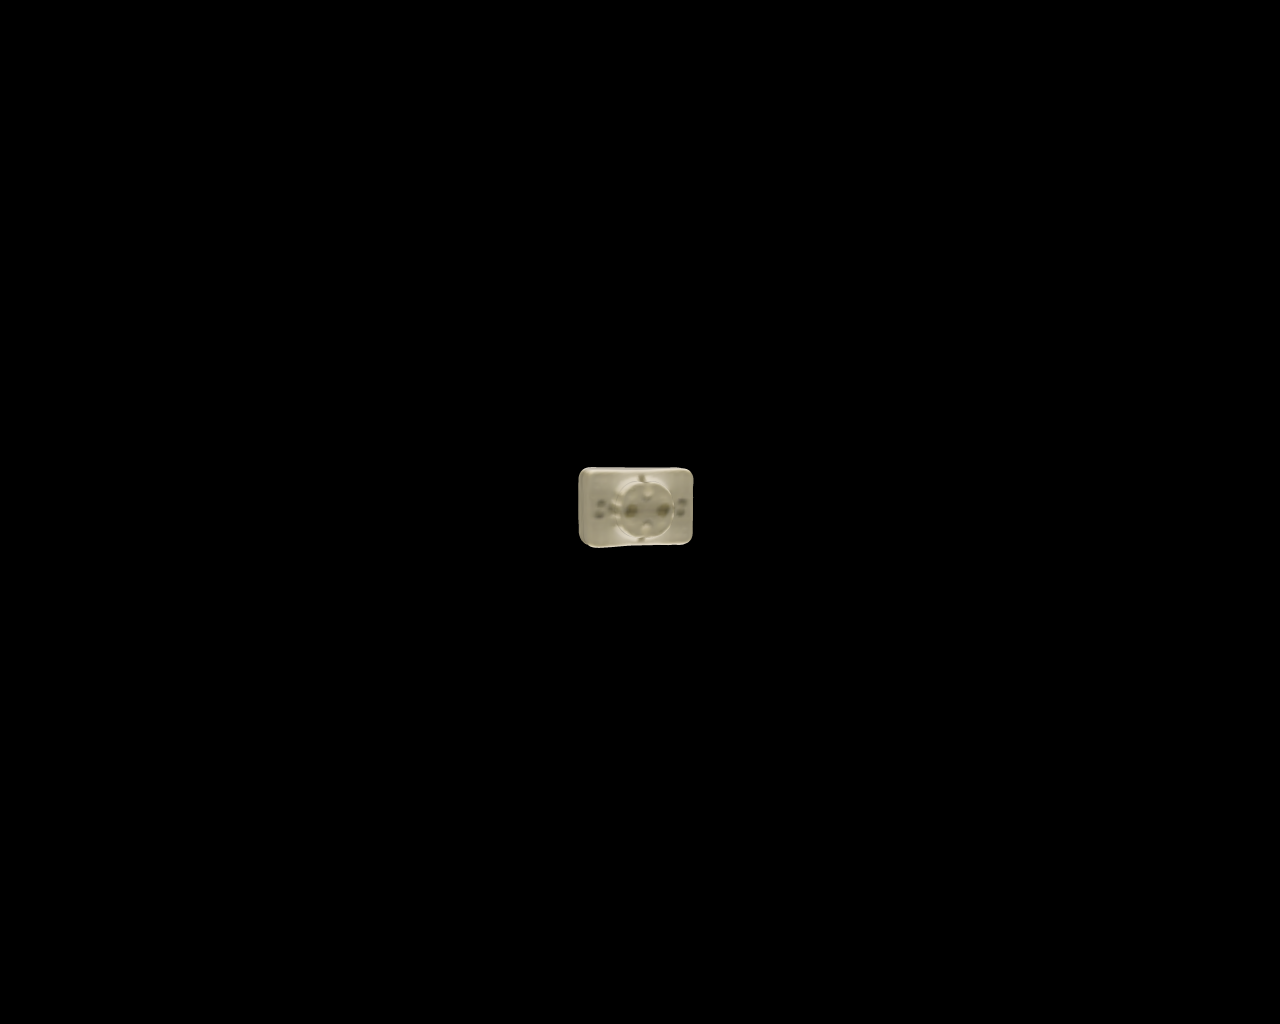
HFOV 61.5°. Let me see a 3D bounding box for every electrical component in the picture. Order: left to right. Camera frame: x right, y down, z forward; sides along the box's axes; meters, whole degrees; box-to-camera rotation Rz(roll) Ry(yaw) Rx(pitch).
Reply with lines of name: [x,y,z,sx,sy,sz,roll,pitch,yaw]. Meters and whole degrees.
electrical component: [0.001,-0.003,0.650,0.066,0.047,0.077,-1,4,-11]
